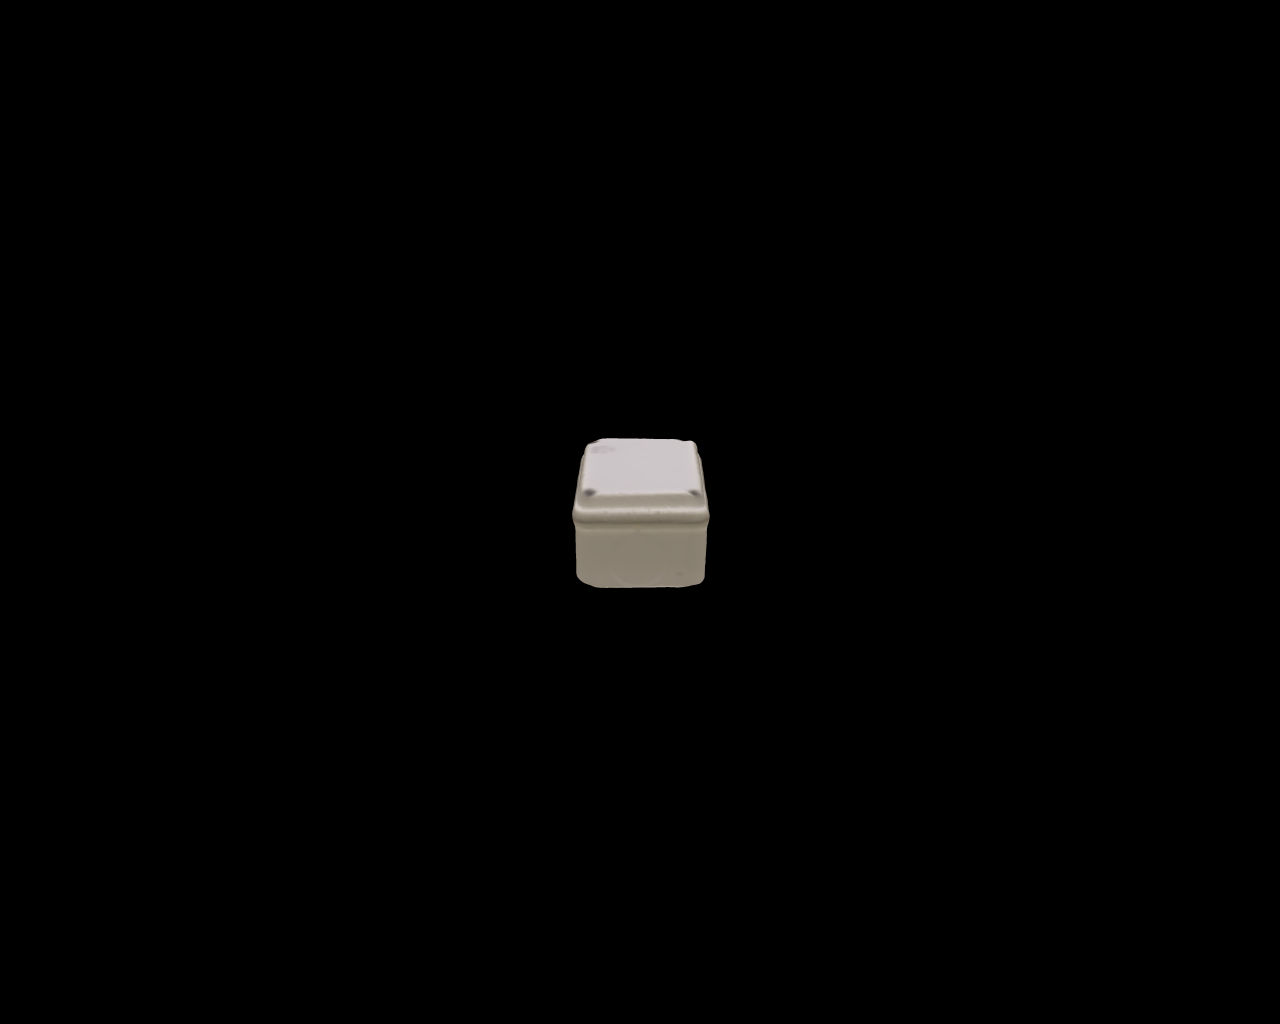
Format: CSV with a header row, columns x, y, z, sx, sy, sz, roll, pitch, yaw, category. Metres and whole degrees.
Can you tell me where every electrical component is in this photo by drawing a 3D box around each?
x,y,z,sx,sy,sz,roll,pitch,yaw,category
0.001,-0.003,0.650,0.078,0.057,0.113,0,21,0,electrical component
